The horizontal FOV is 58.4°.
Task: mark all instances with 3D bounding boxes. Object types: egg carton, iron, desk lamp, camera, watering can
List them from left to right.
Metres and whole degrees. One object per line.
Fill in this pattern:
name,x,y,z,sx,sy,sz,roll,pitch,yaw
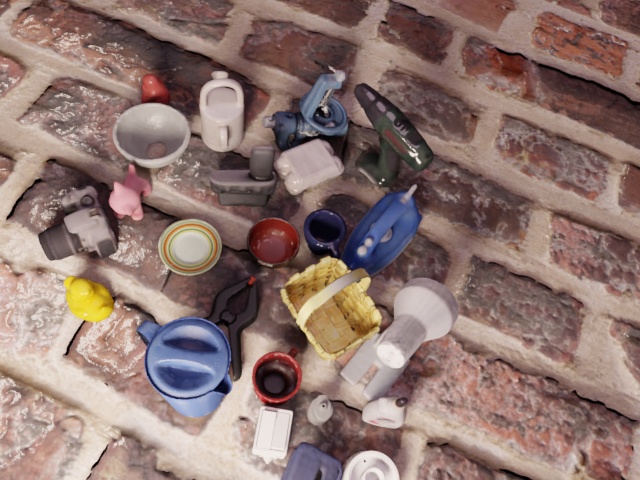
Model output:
camera,-0.498,-0.027,1.159,0.137,0.101,0.143,-24,69,-19
watering can,-0.223,-0.300,1.288,0.101,0.194,0.172,-24,69,-19
egg carton,-0.026,-0.170,1.324,0.150,0.069,0.107,-26,70,-20
iron,0.126,-0.011,1.228,0.118,0.141,0.259,36,64,10
desk lamp,0.153,0.192,1.090,0.118,0.213,0.203,38,64,11

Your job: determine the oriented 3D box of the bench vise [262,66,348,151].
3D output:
bench vise,-0.019,-0.289,1.300,0.208,0.220,0.121,-29,71,-21

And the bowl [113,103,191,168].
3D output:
bowl,-0.375,-0.223,1.292,0.167,0.075,0.167,4,63,-7

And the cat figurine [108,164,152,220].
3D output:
cat figurine,-0.403,-0.098,1.201,0.067,0.118,0.128,7,63,-5

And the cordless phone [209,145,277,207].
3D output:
cordless phone,-0.163,-0.153,1.229,0.148,0.185,0.094,-4,64,-11

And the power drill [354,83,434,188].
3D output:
power drill,0.147,-0.220,1.299,0.229,0.208,0.076,42,65,13

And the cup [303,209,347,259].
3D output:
cup,0.011,0.004,1.228,0.092,0.095,0.117,-18,68,-17

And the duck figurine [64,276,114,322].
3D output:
duck figurine,-0.451,0.108,1.107,0.104,0.086,0.078,35,64,9

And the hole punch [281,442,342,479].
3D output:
hole punch,-0.014,0.424,1.016,0.101,0.091,0.109,22,62,2

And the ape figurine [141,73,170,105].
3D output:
ape figurine,-0.393,-0.356,1.346,0.076,0.092,0.078,32,63,8

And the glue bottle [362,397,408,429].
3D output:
glue bottle,0.130,0.311,1.049,0.078,0.173,0.037,10,62,-4
